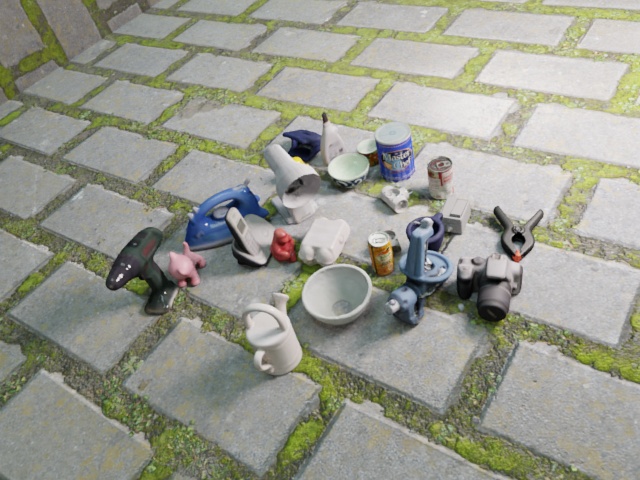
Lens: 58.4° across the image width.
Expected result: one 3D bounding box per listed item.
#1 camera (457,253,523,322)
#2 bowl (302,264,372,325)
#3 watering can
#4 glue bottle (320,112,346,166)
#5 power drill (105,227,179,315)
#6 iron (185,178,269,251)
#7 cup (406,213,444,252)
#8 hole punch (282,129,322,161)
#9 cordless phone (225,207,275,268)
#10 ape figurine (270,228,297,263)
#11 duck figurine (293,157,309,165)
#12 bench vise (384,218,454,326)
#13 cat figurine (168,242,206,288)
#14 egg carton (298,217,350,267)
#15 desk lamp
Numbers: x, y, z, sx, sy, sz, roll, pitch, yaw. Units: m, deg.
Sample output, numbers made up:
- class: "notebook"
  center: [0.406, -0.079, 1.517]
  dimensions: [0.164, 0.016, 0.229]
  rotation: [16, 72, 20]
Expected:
- class: "camera"
  center: [0.368, 0.102, 1.261]
  dimensions: [0.142, 0.101, 0.137]
  rotation: [4, 47, 20]
- class: "bowl"
  center: [0.045, 0.139, 1.337]
  dimensions: [0.167, 0.075, 0.167]
  rotation: [-8, 44, 8]
- class: "watering can"
  center: [-0.109, 0.194, 1.241]
  dimensions: [0.101, 0.194, 0.172]
  rotation: [-13, 44, 4]
- class: "glue bottle"
  center: [0.030, -0.309, 1.723]
  dimensions: [0.078, 0.173, 0.037]
  rotation: [-30, 45, -14]
- class: "power drill"
  center: [-0.437, 0.089, 1.432]
  dimensions: [0.075, 0.209, 0.229]
  rotation: [-3, 45, 14]
- class: "iron"
  center: [-0.282, -0.072, 1.598]
  dimensions: [0.258, 0.142, 0.118]
  rotation: [-26, 44, -10]
- class: "cup"
  center: [0.267, -0.005, 1.403]
  dimensions: [0.091, 0.095, 0.118]
  rotation: [24, 56, 34]
- class: "hole punch"
  center: [-0.052, -0.318, 1.816]
  dimensions: [0.108, 0.091, 0.101]
  rotation: [25, 57, 35]
- class: "cordless phone"
  center: [-0.187, -0.032, 1.499]
  dimensions: [0.094, 0.185, 0.147]
  rotation: [-1, 46, 15]
- class: "ape figurine"
  center: [-0.098, 0.009, 1.499]
  dimensions: [0.076, 0.092, 0.078]
  rotation: [12, 50, 27]
- class: "duck figurine"
  center: [-0.072, -0.211, 1.717]
  dimensions: [0.104, 0.086, 0.077]
  rotation: [10, 49, 25]
- class: "bench vise"
  center: [0.219, 0.072, 1.248]
  dimensions: [0.121, 0.220, 0.208]
  rotation: [9, 49, 25]
- class: "cat figurine"
  center: [-0.357, 0.062, 1.502]
  dimensions: [0.067, 0.118, 0.127]
  rotation: [-7, 44, 10]
- class: "egg carton"
  center: [0.014, 0.005, 1.486]
  dimensions: [0.107, 0.069, 0.150]
  rotation: [7, 48, 23]
- class: "desk lamp"
  center: [-0.080, -0.146, 1.562]
  dimensions: [0.118, 0.214, 0.202]
  rotation: [-30, 45, -14]
